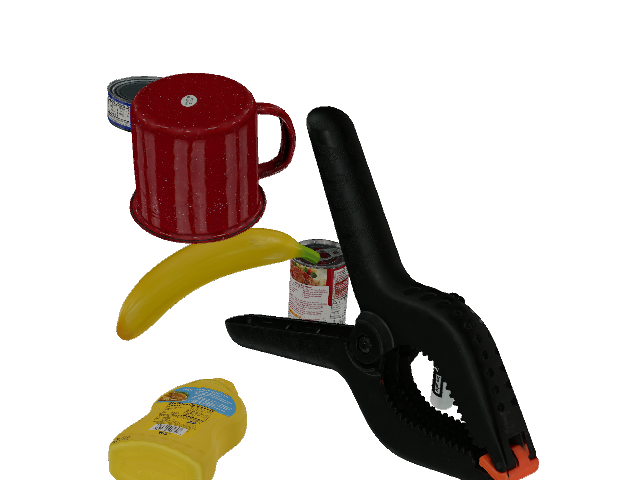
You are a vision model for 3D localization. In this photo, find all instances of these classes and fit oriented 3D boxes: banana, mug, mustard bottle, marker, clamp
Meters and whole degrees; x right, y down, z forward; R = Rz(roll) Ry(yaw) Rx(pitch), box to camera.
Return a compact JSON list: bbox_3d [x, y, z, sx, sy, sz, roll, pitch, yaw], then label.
[{"bbox_3d":[-0.102,0.032,0.926,0.198,0.069,0.037,-21,31,11],"label":"banana"},{"bbox_3d":[-0.071,-0.060,0.707,0.117,0.081,0.093,-12,39,-18],"label":"mug"},{"bbox_3d":[-0.126,0.183,1.054,0.096,0.058,0.191,7,18,15],"label":"mustard bottle"},{"bbox_3d":[0.099,0.086,0.830,0.020,0.121,0.020,0,42,0],"label":"marker"},{"bbox_3d":[0.034,0.040,0.555,0.036,0.165,0.210,-14,41,-42],"label":"clamp"}]

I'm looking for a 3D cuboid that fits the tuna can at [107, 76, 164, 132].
[{"bbox_3d":[-0.170,-0.135,1.066,0.086,0.034,0.086,5,26,-3],"label":"tuna can"}]

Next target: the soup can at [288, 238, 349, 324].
[{"bbox_3d":[-0.002,0.058,1.212,0.068,0.102,0.068,3,26,-1],"label":"soup can"}]
